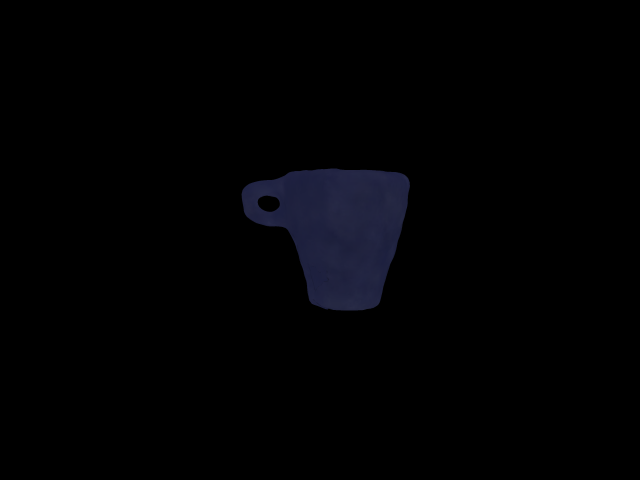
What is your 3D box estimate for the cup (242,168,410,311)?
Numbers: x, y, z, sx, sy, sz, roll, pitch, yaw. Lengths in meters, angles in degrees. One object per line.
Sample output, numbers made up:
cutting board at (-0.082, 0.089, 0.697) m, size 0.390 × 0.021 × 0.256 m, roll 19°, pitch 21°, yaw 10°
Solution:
cup at (0.004, 0.001, 0.400) m, size 0.117 × 0.095 × 0.092 m, roll 0°, pitch 0°, yaw 0°
